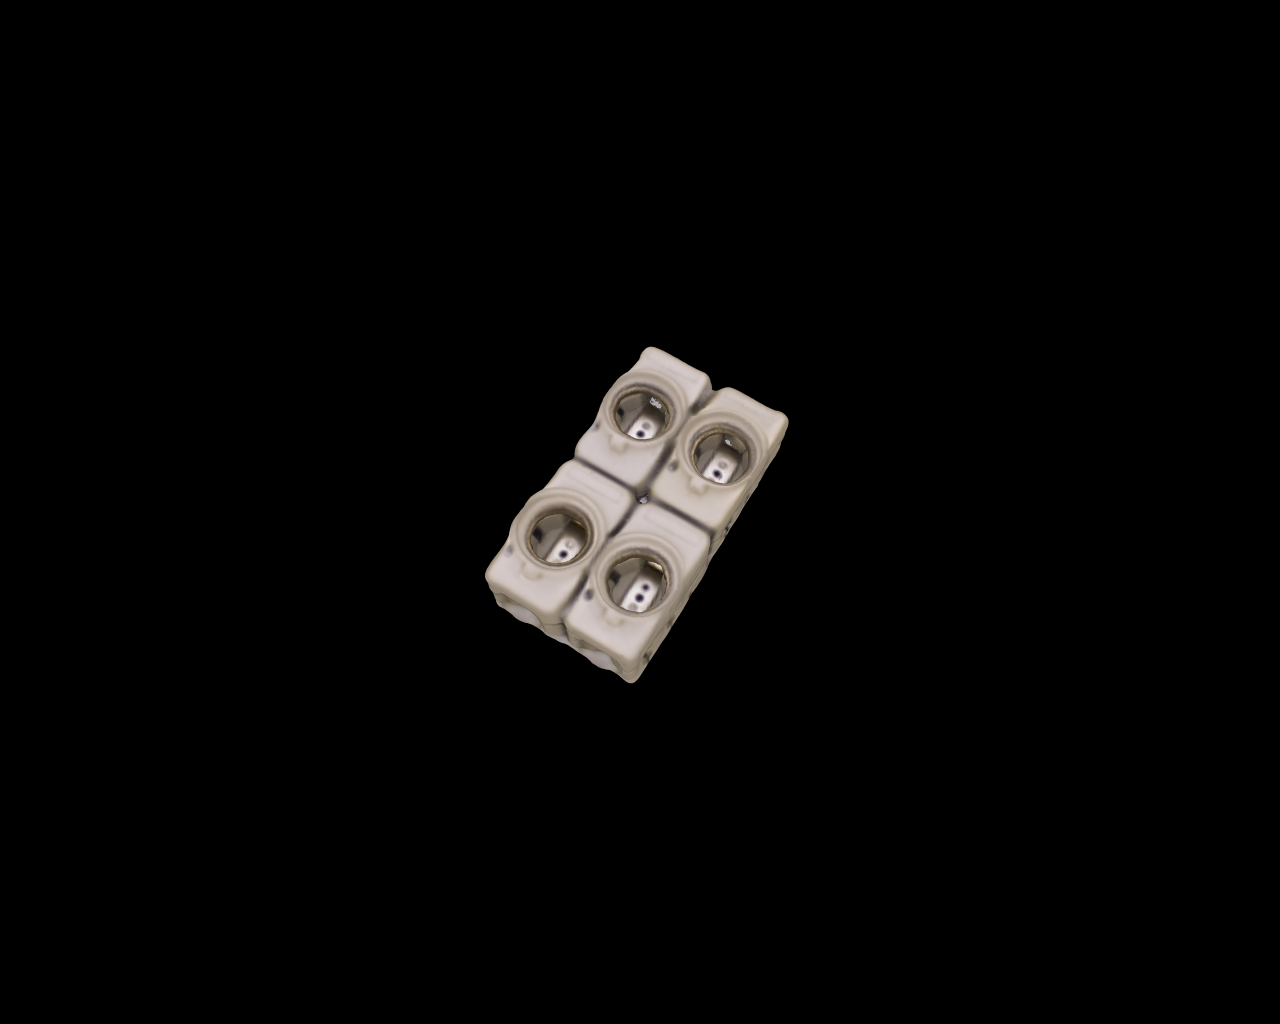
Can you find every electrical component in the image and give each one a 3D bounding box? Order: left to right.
[{"bbox_3d":[0.001,-0.003,0.650,0.105,0.186,0.060,30,-20,12],"label":"electrical component"}]
